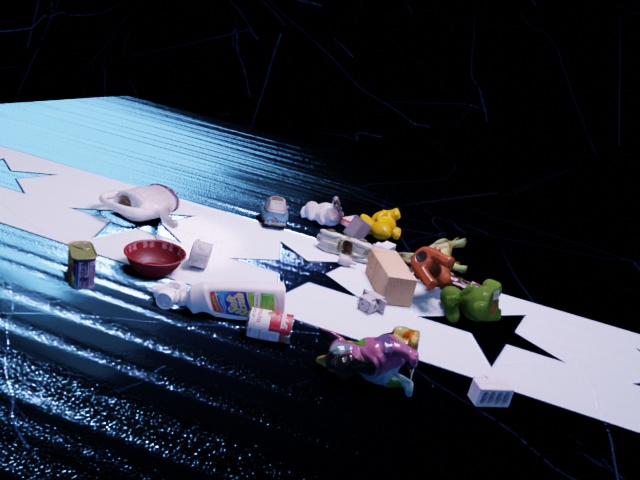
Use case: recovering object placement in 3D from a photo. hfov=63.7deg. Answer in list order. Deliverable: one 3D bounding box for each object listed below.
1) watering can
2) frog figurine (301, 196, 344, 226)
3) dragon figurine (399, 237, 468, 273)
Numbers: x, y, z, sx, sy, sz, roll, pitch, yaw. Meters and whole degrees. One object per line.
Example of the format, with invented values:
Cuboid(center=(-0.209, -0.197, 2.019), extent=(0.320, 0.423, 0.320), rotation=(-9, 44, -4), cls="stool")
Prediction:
Cuboid(center=(-0.541, -0.107, 1.665), extent=(0.349, 0.102, 0.227), rotation=(18, 20, 21), cls="watering can")
Cuboid(center=(0.006, -0.101, 2.013), extent=(0.159, 0.120, 0.140), rotation=(-22, 27, 11), cls="frog figurine")
Cuboid(center=(0.370, 0.046, 1.793), extent=(0.243, 0.122, 0.410), rotation=(2, 0, -3), cls="dragon figurine")
